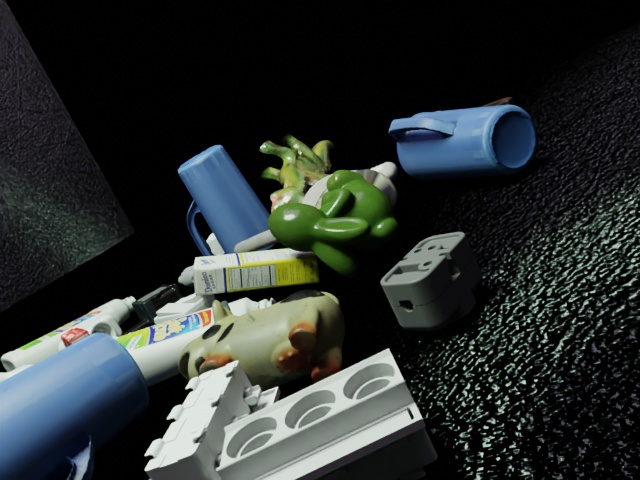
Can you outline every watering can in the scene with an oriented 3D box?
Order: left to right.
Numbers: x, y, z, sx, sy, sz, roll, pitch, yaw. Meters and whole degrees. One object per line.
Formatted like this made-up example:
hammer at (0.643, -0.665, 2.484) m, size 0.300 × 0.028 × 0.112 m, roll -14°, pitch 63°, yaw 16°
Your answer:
watering can at (0.003, -0.047, 0.937) m, size 0.349 × 0.103 × 0.225 m, roll -31°, pitch 12°, yaw -7°

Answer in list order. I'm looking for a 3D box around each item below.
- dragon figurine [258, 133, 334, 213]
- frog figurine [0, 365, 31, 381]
dragon figurine at (0.003, -0.148, 1.193) m, size 0.416 × 0.245 × 0.119 m, roll -31°, pitch -33°, yaw -49°
frog figurine at (-0.462, 0.221, 0.742) m, size 0.162 × 0.123 × 0.135 m, roll -44°, pitch -1°, yaw -23°
